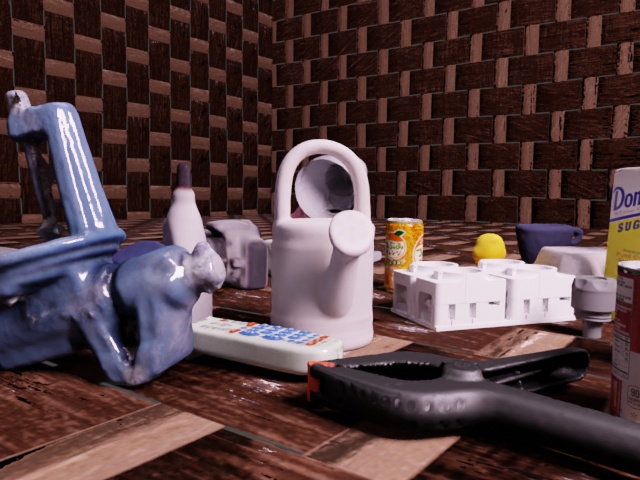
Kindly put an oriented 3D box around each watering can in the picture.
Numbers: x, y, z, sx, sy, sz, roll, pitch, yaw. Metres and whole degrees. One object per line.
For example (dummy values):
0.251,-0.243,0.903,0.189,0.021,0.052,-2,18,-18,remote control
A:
0.007,0.002,0.544,0.101,0.194,0.172,-3,6,-37,watering can

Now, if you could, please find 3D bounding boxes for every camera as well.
-0.163,0.019,0.855,0.137,0.101,0.142,-3,6,-36,camera

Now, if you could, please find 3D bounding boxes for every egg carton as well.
0.362,0.048,0.789,0.107,0.069,0.150,1,5,2,egg carton

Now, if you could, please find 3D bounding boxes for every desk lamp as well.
0.041,-0.055,1.095,0.117,0.213,0.204,3,5,22,desk lamp

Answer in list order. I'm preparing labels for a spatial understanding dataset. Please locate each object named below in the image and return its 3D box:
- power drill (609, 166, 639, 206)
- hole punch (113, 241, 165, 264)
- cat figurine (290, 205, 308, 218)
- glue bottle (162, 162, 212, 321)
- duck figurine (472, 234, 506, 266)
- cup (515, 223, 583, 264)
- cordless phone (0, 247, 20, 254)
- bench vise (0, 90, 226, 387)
0.490,-0.019,0.776,0.230,0.208,0.075,-1,6,-23,power drill
-0.200,0.049,0.568,0.101,0.091,0.108,-4,7,-42,hole punch
-0.050,-0.008,1.088,0.067,0.118,0.128,2,5,16,cat figurine
-0.146,0.005,0.611,0.037,0.173,0.077,-3,7,-38,glue bottle
0.249,0.034,0.835,0.077,0.086,0.104,0,5,-5,duck figurine
0.384,0.021,0.957,0.118,0.095,0.091,0,5,-14,cup
-0.328,0.003,0.534,0.147,0.185,0.094,3,6,24,cordless phone
-0.177,-0.006,0.452,0.207,0.220,0.121,0,5,-7,bench vise
